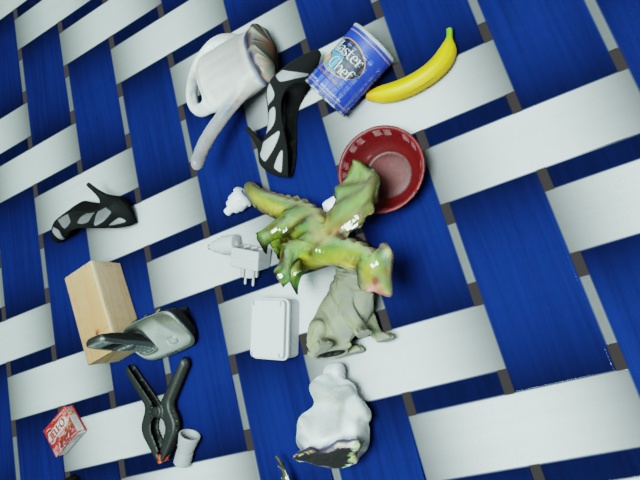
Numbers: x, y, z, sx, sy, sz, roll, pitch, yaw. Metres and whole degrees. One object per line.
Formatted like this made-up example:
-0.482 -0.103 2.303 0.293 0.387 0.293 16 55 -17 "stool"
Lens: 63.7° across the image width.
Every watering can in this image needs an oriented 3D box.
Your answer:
-0.185 -0.314 1.062 0.223 0.102 0.355 -22 57 22 "watering can"

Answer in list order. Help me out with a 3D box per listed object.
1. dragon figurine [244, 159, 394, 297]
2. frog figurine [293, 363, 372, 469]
0.003 -0.046 0.908 0.242 0.120 0.419 -35 49 7 "dragon figurine"
0.021 0.305 0.901 0.136 0.121 0.163 -32 35 26 "frog figurine"
